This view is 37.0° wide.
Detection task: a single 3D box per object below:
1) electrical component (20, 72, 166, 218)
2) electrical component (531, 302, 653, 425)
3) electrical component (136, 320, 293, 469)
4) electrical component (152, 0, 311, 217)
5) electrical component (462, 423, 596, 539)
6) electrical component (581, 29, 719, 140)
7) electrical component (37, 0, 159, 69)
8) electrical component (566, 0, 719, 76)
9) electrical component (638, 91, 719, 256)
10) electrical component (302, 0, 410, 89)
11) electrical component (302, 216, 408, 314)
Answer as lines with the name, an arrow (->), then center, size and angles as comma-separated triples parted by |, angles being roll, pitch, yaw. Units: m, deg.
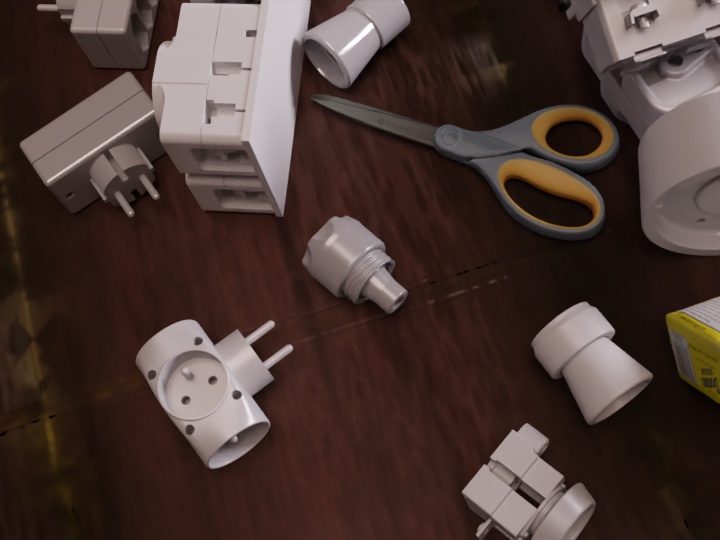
electrical component -> -0.154, -0.066, 0.678 | 0.083, 0.047, 0.075 | -35, 70, -7
electrical component -> 0.129, 0.052, 0.601 | 0.045, 0.045, 0.055 | -34, 69, -6
electrical component -> -0.077, 0.061, 0.623 | 0.079, 0.044, 0.077 | -36, 70, -7
electrical component -> -0.075, -0.140, 0.665 | 0.060, 0.105, 0.186 | 3, 70, 8
electrical component -> 0.092, 0.124, 0.579 | 0.055, 0.048, 0.066 | 36, 77, 26
electrical component -> 0.178, -0.125, 0.653 | 0.054, 0.059, 0.095 | -26, 69, -3
electrical component -> -0.180, -0.184, 0.725 | 0.076, 0.047, 0.083 | 3, 70, 8
electrical component -> 0.184, -0.156, 0.594 | 0.121, 0.079, 0.063 | -18, 90, 0
electrical component -> 0.208, -0.059, 0.602 | 0.108, 0.108, 0.060 | -5, 63, 5
electrical component -> 0.000, -0.154, 0.696 | 0.065, 0.044, 0.044 | -43, 71, -15
electrical component -> 0.000, 0.000, 0.637 | 0.062, 0.043, 0.043 | 41, 79, 17
